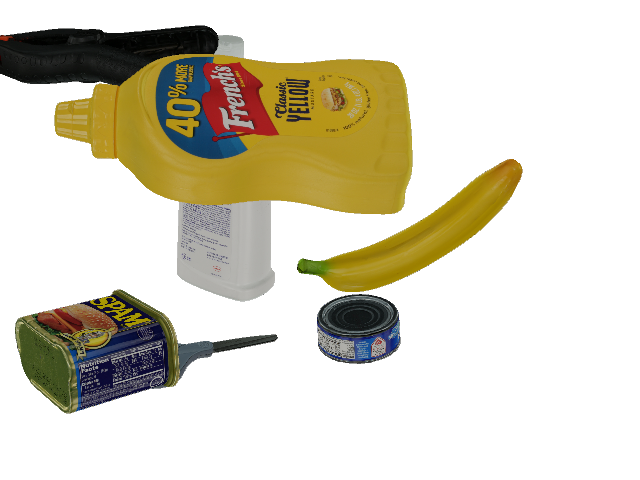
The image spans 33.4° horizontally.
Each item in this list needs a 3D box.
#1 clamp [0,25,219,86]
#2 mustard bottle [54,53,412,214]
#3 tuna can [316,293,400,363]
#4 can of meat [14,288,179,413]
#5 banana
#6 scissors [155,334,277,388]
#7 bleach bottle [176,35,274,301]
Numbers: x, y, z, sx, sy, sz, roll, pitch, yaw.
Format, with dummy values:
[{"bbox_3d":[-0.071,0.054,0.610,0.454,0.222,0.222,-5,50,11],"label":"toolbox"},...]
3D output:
[{"bbox_3d":[-0.163,-0.141,0.803,0.172,0.039,0.120,10,22,19],"label":"clamp"},{"bbox_3d":[-0.049,-0.062,0.590,0.191,0.096,0.058,2,-38,-5],"label":"mustard bottle"},{"bbox_3d":[0.039,0.089,1.093,0.086,0.034,0.086,-3,27,1],"label":"tuna can"},{"bbox_3d":[-0.165,0.080,0.782,0.083,0.057,0.102,-14,22,-34],"label":"can of meat"},{"bbox_3d":[0.081,-0.003,0.877,0.198,0.037,0.069,-28,-24,10],"label":"banana"},{"bbox_3d":[-0.131,0.130,1.169,0.201,0.016,0.096,1,26,-20],"label":"scissors"},{"bbox_3d":[-0.089,-0.072,1.044,0.103,0.251,0.068,18,27,27],"label":"bleach bottle"}]
